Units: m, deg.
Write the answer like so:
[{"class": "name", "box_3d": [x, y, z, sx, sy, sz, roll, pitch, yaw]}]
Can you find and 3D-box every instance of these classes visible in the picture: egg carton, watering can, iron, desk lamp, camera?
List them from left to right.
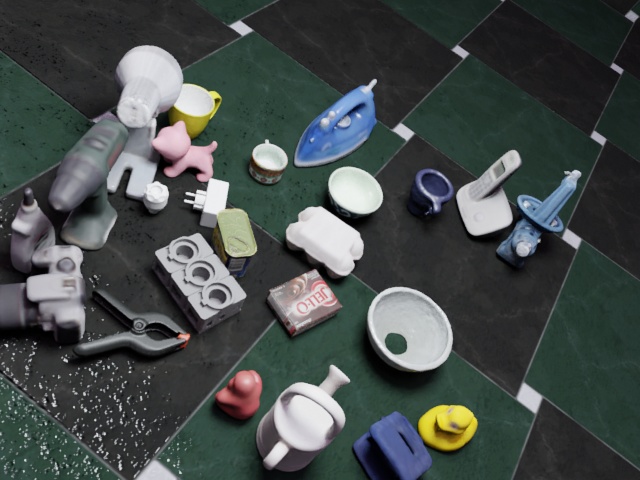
[{"class": "camera", "box_3d": [-0.427, 0.079, 0.862, 0.137, 0.100, 0.143, -3, 57, -25]}, {"class": "desk lamp", "box_3d": [-0.330, -0.217, 1.047, 0.118, 0.213, 0.203, 13, 52, -14]}, {"class": "watering can", "box_3d": [-0.021, 0.258, 0.842, 0.101, 0.194, 0.173, 22, 50, -6]}, {"class": "egg carton", "box_3d": [0.010, 0.004, 1.123, 0.150, 0.069, 0.107, 34, 50, 3]}, {"class": "iron", "box_3d": [0.041, -0.267, 1.288, 0.118, 0.141, 0.259, 40, 50, 8]}]

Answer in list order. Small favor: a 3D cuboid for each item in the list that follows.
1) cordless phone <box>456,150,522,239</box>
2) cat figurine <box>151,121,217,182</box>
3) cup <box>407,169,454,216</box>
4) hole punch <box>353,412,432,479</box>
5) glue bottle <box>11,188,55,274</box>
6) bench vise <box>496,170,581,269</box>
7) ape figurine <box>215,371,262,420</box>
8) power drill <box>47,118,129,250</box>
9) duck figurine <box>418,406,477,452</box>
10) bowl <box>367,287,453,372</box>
[{"class": "cordless phone", "box_3d": [0.396, -0.101, 1.288, 0.094, 0.185, 0.147, 2, 55, -21]}, {"class": "cat figurine", "box_3d": [-0.262, -0.177, 1.109, 0.128, 0.117, 0.067, 4, 54, -20]}, {"class": "cup", "box_3d": [0.237, -0.085, 1.268, 0.092, 0.095, 0.117, 11, 52, -15]}, {"class": "hole punch", "box_3d": [0.123, 0.333, 0.915, 0.101, 0.091, 0.108, -22, 67, -34]}, {"class": "glue bottle", "box_3d": [-0.444, -0.022, 0.881, 0.037, 0.173, 0.078, 24, 50, -4]}, {"class": "bench vise", "box_3d": [0.498, -0.043, 1.265, 0.121, 0.219, 0.207, 22, 50, -7]}, {"class": "ape figurine", "box_3d": [-0.121, 0.232, 0.885, 0.078, 0.092, 0.076, -8, 59, -27]}, {"class": "power drill", "box_3d": [-0.375, -0.079, 0.930, 0.076, 0.208, 0.229, 17, 51, -10]}, {"class": "duck figurine", "box_3d": [0.230, 0.313, 0.979, 0.105, 0.086, 0.077, 3, 55, -21]}, {"class": "bowl", "box_3d": [0.153, 0.175, 1.054, 0.168, 0.074, 0.167, 12, 52, -15]}]
